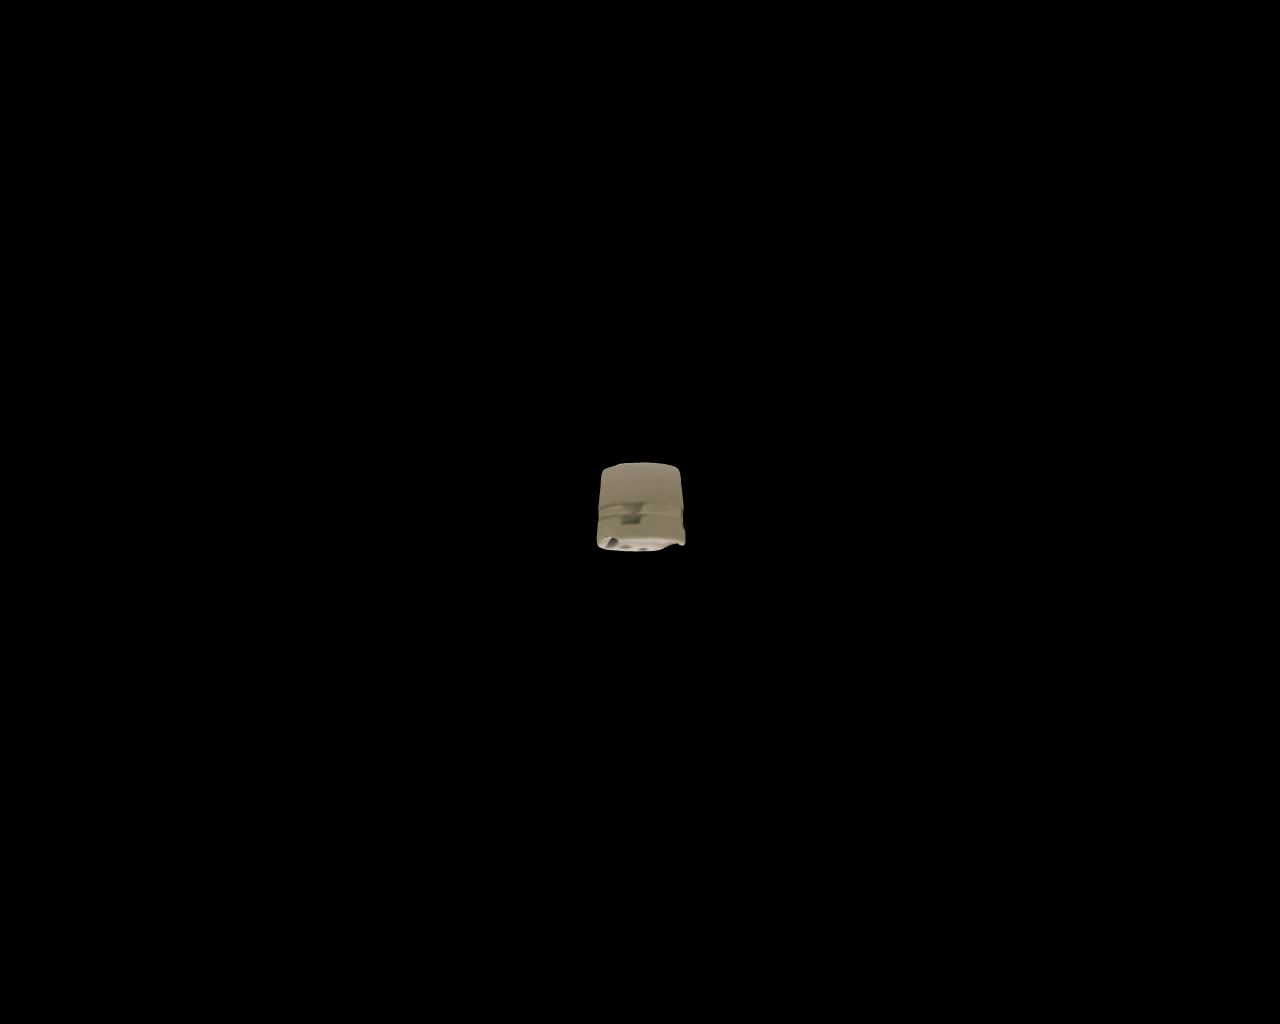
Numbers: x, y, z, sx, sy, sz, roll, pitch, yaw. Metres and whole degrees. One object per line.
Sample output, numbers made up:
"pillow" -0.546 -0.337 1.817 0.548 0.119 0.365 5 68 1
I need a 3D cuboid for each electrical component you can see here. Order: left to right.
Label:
"electrical component" 0.001 -0.003 0.650 0.055 0.047 0.055 0 -11 0
